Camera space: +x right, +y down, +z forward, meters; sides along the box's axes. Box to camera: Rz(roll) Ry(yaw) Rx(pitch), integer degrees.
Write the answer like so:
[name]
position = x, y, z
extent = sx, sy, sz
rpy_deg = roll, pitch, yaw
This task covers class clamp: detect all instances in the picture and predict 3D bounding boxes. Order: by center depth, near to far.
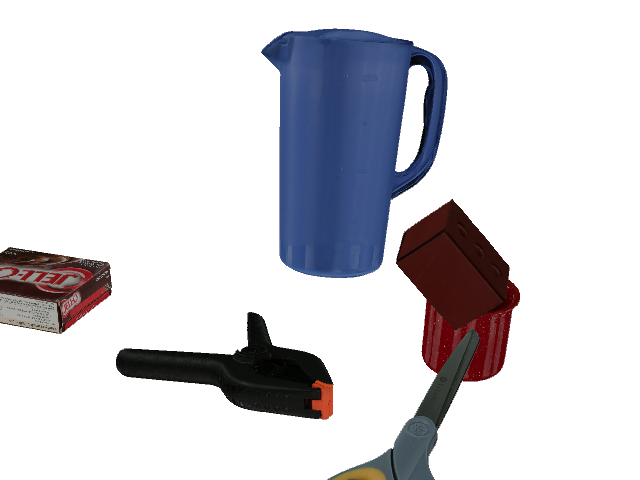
[clamp]
position = -0.057, 0.111, 0.957
extent = 0.210, 0.036, 0.164
rpy_deg = 12, 21, 39

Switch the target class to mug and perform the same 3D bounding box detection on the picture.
[mug]
position = 0.139, 0.077, 1.043
extent = 0.093, 0.081, 0.117
rpy_deg = -2, 27, -10

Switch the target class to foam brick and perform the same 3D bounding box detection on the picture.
[foam brick]
position = 0.105, 0.020, 0.836
extent = 0.051, 0.078, 0.053
rpy_deg = -34, 17, 27

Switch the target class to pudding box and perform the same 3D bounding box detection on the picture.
[pudding box]
position = -0.261, 0.044, 0.973
extent = 0.114, 0.039, 0.090
rpy_deg = 6, 21, 18

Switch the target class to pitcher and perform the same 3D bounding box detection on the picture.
[pitcher]
position = 0.029, -0.090, 1.081
extent = 0.149, 0.243, 0.144
rpy_deg = 13, 17, 33

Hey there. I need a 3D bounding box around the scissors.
[scissors]
position = 0.065, 0.119, 0.580
extent = 0.096, 0.016, 0.201
rpy_deg = 25, 45, 34
